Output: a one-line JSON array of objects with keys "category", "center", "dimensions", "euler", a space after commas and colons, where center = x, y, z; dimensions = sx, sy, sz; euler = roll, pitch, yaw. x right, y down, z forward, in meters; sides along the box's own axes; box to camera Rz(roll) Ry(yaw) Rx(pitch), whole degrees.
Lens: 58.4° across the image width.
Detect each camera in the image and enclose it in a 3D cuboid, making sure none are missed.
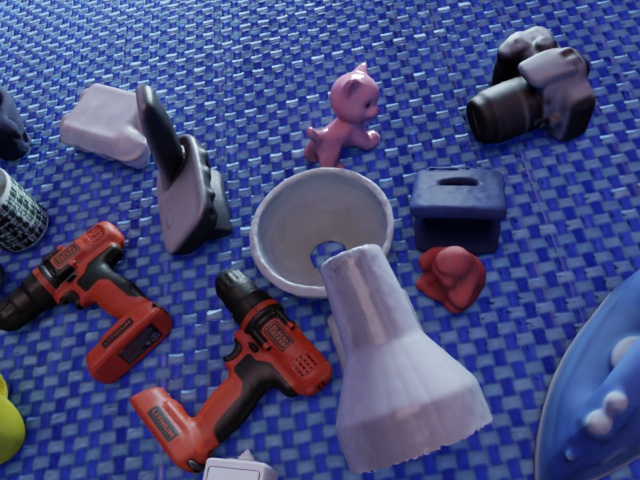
[{"category": "camera", "center": [0.249, -0.189, 0.713], "dimensions": [0.137, 0.101, 0.143], "euler": [-22, 59, -1]}]

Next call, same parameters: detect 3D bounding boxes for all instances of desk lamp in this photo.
[{"category": "desk lamp", "center": [0.059, 0.109, 0.516], "dimensions": [0.118, 0.214, 0.203], "euler": [-21, 59, 0]}]

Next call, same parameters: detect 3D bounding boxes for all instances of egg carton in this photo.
[{"category": "egg carton", "center": [-0.295, -0.164, 0.826], "dimensions": [0.150, 0.069, 0.107], "euler": [17, 65, 20]}]

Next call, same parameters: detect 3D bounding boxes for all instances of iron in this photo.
[{"category": "iron", "center": [0.282, 0.117, 0.510], "dimensions": [0.118, 0.142, 0.258], "euler": [37, 73, 27]}]

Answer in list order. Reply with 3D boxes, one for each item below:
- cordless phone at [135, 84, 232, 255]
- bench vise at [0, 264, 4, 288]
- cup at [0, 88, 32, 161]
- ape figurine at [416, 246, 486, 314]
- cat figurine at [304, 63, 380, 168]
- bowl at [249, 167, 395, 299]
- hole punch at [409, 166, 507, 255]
[{"category": "cordless phone", "center": [-0.181, -0.081, 0.689], "dimensions": [0.094, 0.185, 0.147], "euler": [-21, 59, 0]}, {"category": "bench vise", "center": [-0.506, 0.018, 0.677], "dimensions": [0.207, 0.220, 0.121], "euler": [-25, 59, -3]}, {"category": "cup", "center": [-0.462, -0.158, 0.841], "dimensions": [0.117, 0.095, 0.092], "euler": [23, 68, 22]}, {"category": "ape figurine", "center": [0.142, 0.035, 0.613], "dimensions": [0.076, 0.092, 0.077], "euler": [-12, 59, 5]}, {"category": "cat figurine", "center": [0.030, -0.160, 0.730], "dimensions": [0.128, 0.118, 0.067], "euler": [-42, 61, -13]}, {"category": "bowl", "center": [0.006, 0.002, 0.669], "dimensions": [0.167, 0.075, 0.167], "euler": [-5, 60, 9]}, {"category": "hole punch", "center": [0.155, -0.046, 0.657], "dimensions": [0.108, 0.091, 0.101], "euler": [2, 61, 12]}]
